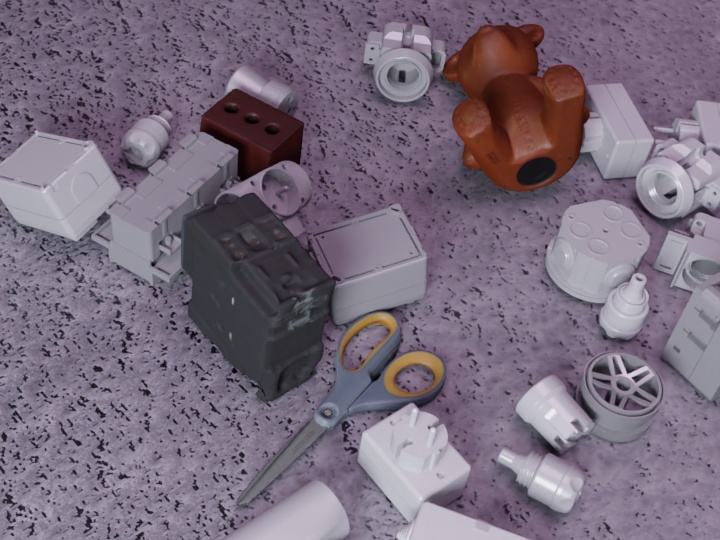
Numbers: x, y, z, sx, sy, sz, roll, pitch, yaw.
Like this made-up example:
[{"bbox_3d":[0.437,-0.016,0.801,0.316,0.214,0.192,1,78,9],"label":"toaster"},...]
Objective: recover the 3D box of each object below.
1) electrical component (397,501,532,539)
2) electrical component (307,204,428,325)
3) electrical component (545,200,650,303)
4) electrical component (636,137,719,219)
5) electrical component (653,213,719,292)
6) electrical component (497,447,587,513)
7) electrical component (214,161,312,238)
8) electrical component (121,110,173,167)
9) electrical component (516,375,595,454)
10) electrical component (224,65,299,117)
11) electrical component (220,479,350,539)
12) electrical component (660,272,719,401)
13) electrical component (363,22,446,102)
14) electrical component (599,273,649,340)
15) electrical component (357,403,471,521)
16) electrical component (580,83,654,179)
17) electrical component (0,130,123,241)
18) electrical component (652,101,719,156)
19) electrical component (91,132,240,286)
[{"bbox_3d":[0.064,0.206,0.688,0.100,0.048,0.099,19,49,9],"label":"electrical component"},{"bbox_3d":[0.000,0.000,0.859,0.096,0.061,0.061,-18,52,-12],"label":"electrical component"},{"bbox_3d":[0.199,-0.016,0.901,0.080,0.051,0.080,4,48,-4],"label":"electrical component"},{"bbox_3d":[0.286,-0.080,0.966,0.057,0.058,0.078,-27,57,-31],"label":"electrical component"},{"bbox_3d":[0.298,-0.012,0.918,0.081,0.042,0.063,20,47,10],"label":"electrical component"},{"bbox_3d":[0.127,0.144,0.761,0.061,0.035,0.035,26,50,18],"label":"electrical component"},{"bbox_3d":[-0.070,-0.042,0.885,0.077,0.044,0.079,-35,99,-47],"label":"electrical component"},{"bbox_3d":[-0.185,-0.120,0.954,0.035,0.035,0.061,19,47,9],"label":"electrical component"},{"bbox_3d":[0.144,0.107,0.793,0.040,0.040,0.046,-28,63,-28],"label":"electrical component"},{"bbox_3d":[-0.091,-0.158,0.993,0.055,0.045,0.045,29,51,17],"label":"electrical component"},{"bbox_3d":[-0.038,0.186,0.694,0.077,0.044,0.079,-28,58,-28],"label":"electrical component"},{"bbox_3d":[0.323,0.031,0.850,0.150,0.089,0.061,-26,57,-27],"label":"electrical component"},{"bbox_3d":[0.043,-0.200,1.040,0.078,0.058,0.057,8,45,-1],"label":"electrical component"},{"bbox_3d":[0.214,0.027,0.858,0.035,0.061,0.035,4,48,-4],"label":"electrical component"},{"bbox_3d":[0.039,0.123,0.739,0.047,0.076,0.065,-27,57,-28],"label":"electrical component"},{"bbox_3d":[0.220,-0.129,1.008,0.076,0.047,0.083,-6,50,-12],"label":"electrical component"},{"bbox_3d":[-0.249,-0.068,0.872,0.096,0.061,0.061,15,52,38],"label":"electrical component"},{"bbox_3d":[0.315,-0.122,1.014,0.077,0.047,0.065,7,48,-1],"label":"electrical component"},{"bbox_3d":[-0.150,-0.054,0.881,0.079,0.063,0.121,28,51,16],"label":"electrical component"}]
